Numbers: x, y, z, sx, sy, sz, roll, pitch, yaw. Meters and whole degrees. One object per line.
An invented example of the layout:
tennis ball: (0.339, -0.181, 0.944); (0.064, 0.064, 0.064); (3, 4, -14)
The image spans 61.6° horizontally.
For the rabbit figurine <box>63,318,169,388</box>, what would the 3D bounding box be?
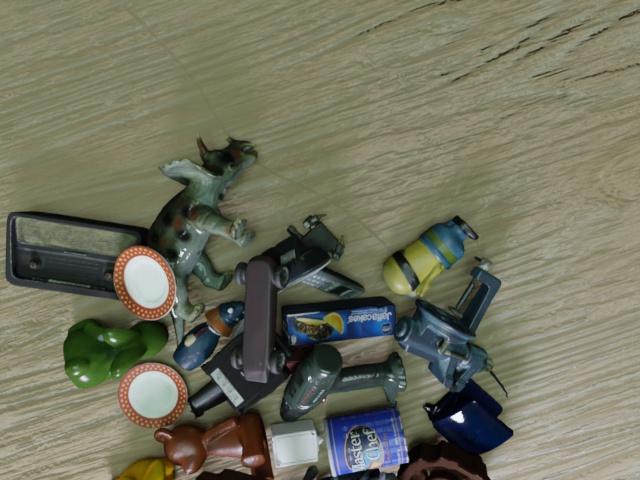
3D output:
rabbit figurine: (-0.357, 0.183, 0.951); (0.170, 0.159, 0.121); (-18, 87, -15)

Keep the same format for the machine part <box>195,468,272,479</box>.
machine part: (-0.144, 0.499, 0.958); (0.201, 0.087, 0.201); (21, 132, -13)

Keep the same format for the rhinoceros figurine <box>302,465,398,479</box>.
rhinoceros figurine: (0.052, 0.463, 1.000); (0.190, 0.112, 0.073); (-13, 95, 8)

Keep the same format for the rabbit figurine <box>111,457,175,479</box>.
rabbit figurine: (-0.318, 0.475, 0.962); (0.162, 0.173, 0.122); (-36, 92, 7)

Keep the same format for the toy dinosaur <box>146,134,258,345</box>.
toy dinosaur: (-0.237, 0.004, 0.942); (0.192, 0.131, 0.404); (35, 105, 11)

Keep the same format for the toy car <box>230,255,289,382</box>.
toy car: (-0.095, 0.126, 0.872); (0.089, 0.053, 0.202); (0, 87, 21)

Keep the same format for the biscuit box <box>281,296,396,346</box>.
biscuit box: (0.035, 0.144, 0.968); (0.203, 0.063, 0.059); (-4, 99, -12)

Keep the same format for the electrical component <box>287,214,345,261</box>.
electrical component: (-0.002, -0.001, 0.977); (0.078, 0.045, 0.102); (-36, 96, 1)

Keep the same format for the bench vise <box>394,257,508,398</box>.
bench vise: (0.258, 0.149, 0.964); (0.223, 0.129, 0.240); (27, 98, -11)

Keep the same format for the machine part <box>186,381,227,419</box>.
machine part: (-0.187, 0.279, 1.010); (0.139, 0.039, 0.084); (-38, 105, 1)

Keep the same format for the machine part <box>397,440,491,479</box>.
machine part: (0.230, 0.457, 1.006); (0.180, 0.056, 0.179); (5, 112, 11)

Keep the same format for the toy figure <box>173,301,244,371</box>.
toy figure: (-0.190, 0.159, 0.937); (0.058, 0.064, 0.154); (43, 88, 7)

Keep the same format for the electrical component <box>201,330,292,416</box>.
electrical component: (-0.116, 0.216, 0.924); (0.134, 0.058, 0.115); (-38, 87, 0)

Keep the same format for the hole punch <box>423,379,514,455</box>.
hole punch: (0.281, 0.340, 1.004); (0.142, 0.092, 0.116); (40, 98, -9)

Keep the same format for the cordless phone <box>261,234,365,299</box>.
cordless phone: (-0.020, 0.077, 0.968); (0.147, 0.089, 0.184); (-30, 139, 33)

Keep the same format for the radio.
radio: (-0.430, 0.027, 0.956); (0.230, 0.073, 0.131); (9, 96, -2)

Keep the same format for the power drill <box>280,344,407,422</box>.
power drill: (0.040, 0.261, 0.969); (0.207, 0.086, 0.231); (4, 138, -10)

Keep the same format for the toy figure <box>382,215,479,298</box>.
toy figure: (0.194, 0.027, 0.969); (0.180, 0.082, 0.089); (-45, 84, 8)

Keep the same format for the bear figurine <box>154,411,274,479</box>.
bear figurine: (-0.194, 0.384, 0.977); (0.196, 0.132, 0.120); (-12, 131, -7)
